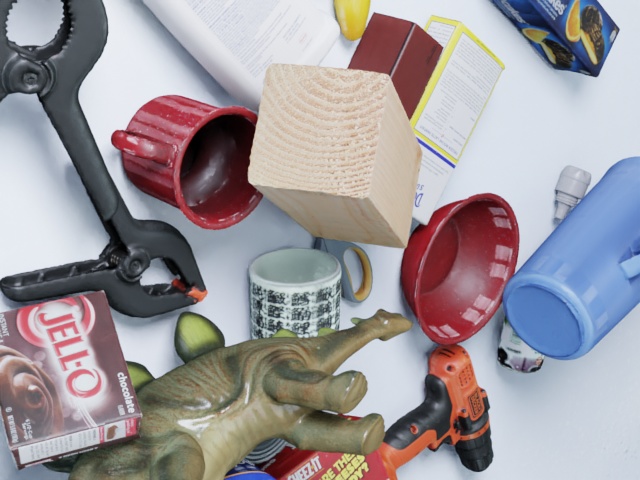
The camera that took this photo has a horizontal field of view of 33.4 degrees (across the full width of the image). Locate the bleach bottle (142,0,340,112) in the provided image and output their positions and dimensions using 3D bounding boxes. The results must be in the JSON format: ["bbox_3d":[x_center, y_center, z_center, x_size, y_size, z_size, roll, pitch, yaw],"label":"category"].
[{"bbox_3d":[-0.088,-0.204,0.765,0.102,0.068,0.250,-52,134,-10],"label":"bleach bottle"}]

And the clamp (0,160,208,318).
[{"bbox_3d":[-0.158,0.021,0.812,0.120,0.039,0.171,-50,132,-3],"label":"clamp"}]

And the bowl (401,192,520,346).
[{"bbox_3d":[0.133,0.023,1.088,0.161,0.055,0.162,-20,120,-38],"label":"bowl"}]

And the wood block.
[{"bbox_3d":[0.019,-0.059,0.830,0.206,0.090,0.091,40,59,-75],"label":"wood block"}]

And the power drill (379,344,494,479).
[{"bbox_3d":[0.115,0.229,1.159,0.187,0.057,0.184,-41,128,-29],"label":"power drill"}]

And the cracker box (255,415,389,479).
[{"bbox_3d":[0.004,0.298,1.025,0.164,0.072,0.213,-31,107,-32],"label":"cracker box"}]

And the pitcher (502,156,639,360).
[{"bbox_3d":[0.310,0.018,1.140,0.242,0.145,0.149,-38,147,-35],"label":"pitcher"}]

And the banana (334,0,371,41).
[{"bbox_3d":[0.046,-0.268,0.889,0.069,0.037,0.198,17,95,-46],"label":"banana"}]

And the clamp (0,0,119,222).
[{"bbox_3d":[-0.198,-0.104,0.678,0.164,0.036,0.210,-3,120,-28],"label":"clamp"}]

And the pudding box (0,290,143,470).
[{"bbox_3d":[-0.182,0.096,0.749,0.090,0.113,0.039,-13,147,-18],"label":"pudding box"}]

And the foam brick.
[{"bbox_3d":[0.063,-0.152,0.946,0.052,0.051,0.078,27,88,-50],"label":"foam brick"}]

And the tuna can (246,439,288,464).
[{"bbox_3d":[-0.058,0.158,0.972,0.085,0.034,0.086,-20,120,-38],"label":"tuna can"}]

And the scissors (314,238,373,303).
[{"bbox_3d":[-0.006,0.001,0.969,0.096,0.016,0.201,-49,134,-18],"label":"scissors"}]

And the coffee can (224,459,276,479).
[{"bbox_3d":[-0.094,0.221,0.884,0.102,0.141,0.103,-20,120,-38],"label":"coffee can"}]

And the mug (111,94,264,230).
[{"bbox_3d":[-0.104,-0.064,0.796,0.117,0.082,0.093,5,103,-46],"label":"mug"}]

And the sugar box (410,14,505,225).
[{"bbox_3d":[0.102,-0.112,1.008,0.093,0.048,0.176,29,90,-47],"label":"sugar box"}]
